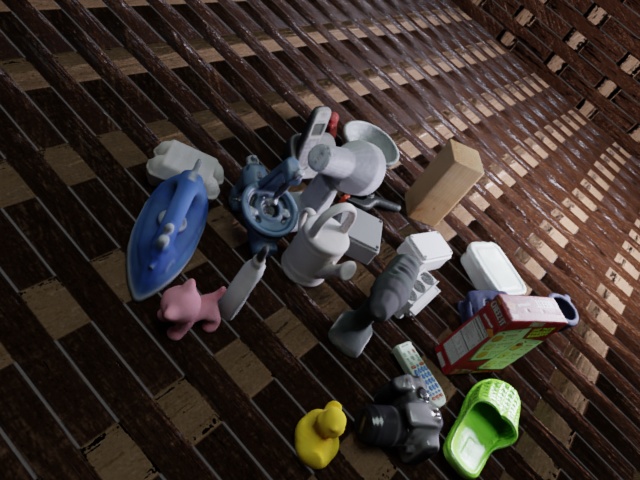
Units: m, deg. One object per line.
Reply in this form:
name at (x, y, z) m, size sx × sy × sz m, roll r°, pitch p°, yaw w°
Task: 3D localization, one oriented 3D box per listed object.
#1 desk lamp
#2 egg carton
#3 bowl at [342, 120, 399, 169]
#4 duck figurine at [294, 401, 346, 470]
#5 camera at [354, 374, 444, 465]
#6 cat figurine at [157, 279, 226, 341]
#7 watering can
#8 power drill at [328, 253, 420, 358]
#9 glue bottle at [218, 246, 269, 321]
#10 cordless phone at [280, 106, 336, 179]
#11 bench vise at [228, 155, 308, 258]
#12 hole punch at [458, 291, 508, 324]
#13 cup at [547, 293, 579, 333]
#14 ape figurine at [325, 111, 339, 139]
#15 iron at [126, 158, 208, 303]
desk lamp at (0.014, -0.121, 1.219) m, size 0.204 × 0.213 × 0.117 m, roll -10°, pitch 58°, yaw -41°
egg carton at (-0.268, -0.135, 1.146) m, size 0.150 × 0.069 × 0.107 m, roll 23°, pitch 42°, yaw -15°
bowl at (0.121, -0.235, 1.511) m, size 0.168 × 0.074 × 0.167 m, roll 19°, pitch 43°, yaw -19°
duck figurine at (0.008, 0.304, 0.908) m, size 0.077 × 0.086 × 0.104 m, roll 30°, pitch 41°, yaw -7°
camera at (0.131, 0.301, 0.986) m, size 0.137 × 0.100 × 0.143 m, roll 11°, pitch 46°, yaw -26°
cat figurine at (-0.208, 0.104, 0.922) m, size 0.128 × 0.117 × 0.067 m, roll -12°, pitch 59°, yaw -42°
watering can at (0.012, 0.004, 1.114) m, size 0.172 × 0.194 × 0.101 m, roll 45°, pitch 41°, yaw 11°
power drill at (0.102, 0.124, 1.051) m, size 0.075 × 0.208 × 0.230 m, roll 38°, pitch 40°, yaw 3°
glue bottle at (-0.123, 0.065, 0.976) m, size 0.037 × 0.173 × 0.078 m, roll 35°, pitch 40°, yaw 0°
cordless phone at (0.000, -0.234, 1.340) m, size 0.148 × 0.185 × 0.094 m, roll -18°, pitch 63°, yaw -44°
bench vise at (-0.109, -0.100, 1.108) m, size 0.122 × 0.219 × 0.207 m, roll -16°, pitch 62°, yaw -43°
hole punch at (0.377, 0.167, 1.295) m, size 0.101 × 0.091 × 0.108 m, roll 18°, pitch 43°, yaw -21°
cup at (0.571, 0.185, 1.410) m, size 0.091 × 0.095 × 0.118 m, roll 42°, pitch 40°, yaw 7°
ape figurine at (0.016, -0.295, 1.481) m, size 0.077 × 0.092 × 0.076 m, roll 49°, pitch 42°, yaw 15°
iron at (-0.258, -0.026, 0.993) m, size 0.119 × 0.141 × 0.258 m, roll 23°, pitch 42°, yaw -14°
